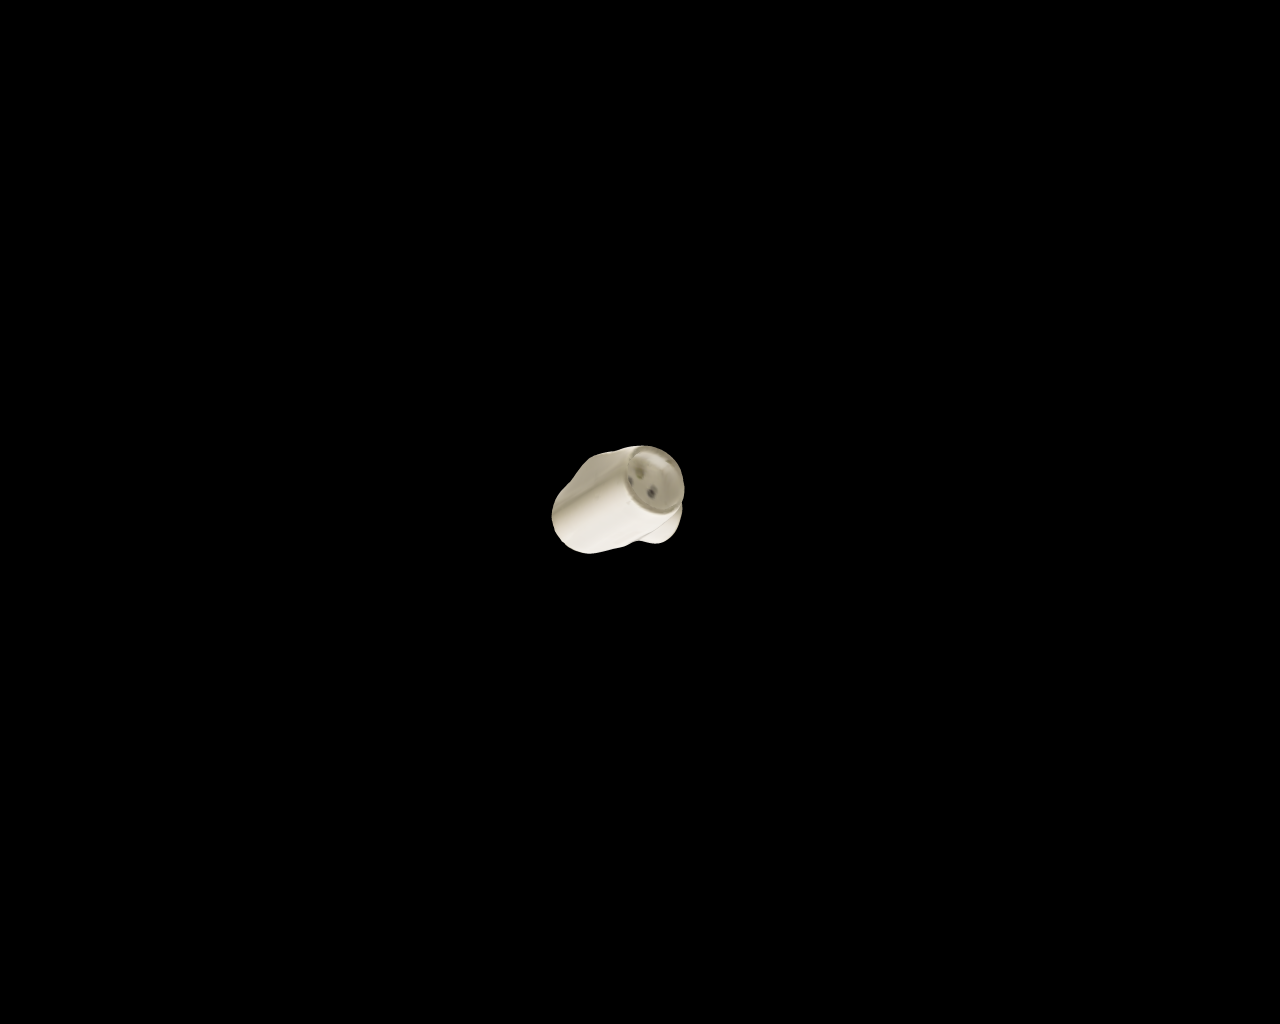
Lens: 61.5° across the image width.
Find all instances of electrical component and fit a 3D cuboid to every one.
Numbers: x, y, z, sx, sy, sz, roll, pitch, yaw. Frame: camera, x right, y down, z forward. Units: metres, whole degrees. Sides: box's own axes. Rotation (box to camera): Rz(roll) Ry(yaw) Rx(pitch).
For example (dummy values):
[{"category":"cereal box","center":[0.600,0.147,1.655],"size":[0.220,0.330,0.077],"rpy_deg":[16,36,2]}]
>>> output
[{"category":"electrical component","center":[0.001,-0.003,0.650],"size":[0.079,0.043,0.077],"rpy_deg":[17,-29,-32]}]
